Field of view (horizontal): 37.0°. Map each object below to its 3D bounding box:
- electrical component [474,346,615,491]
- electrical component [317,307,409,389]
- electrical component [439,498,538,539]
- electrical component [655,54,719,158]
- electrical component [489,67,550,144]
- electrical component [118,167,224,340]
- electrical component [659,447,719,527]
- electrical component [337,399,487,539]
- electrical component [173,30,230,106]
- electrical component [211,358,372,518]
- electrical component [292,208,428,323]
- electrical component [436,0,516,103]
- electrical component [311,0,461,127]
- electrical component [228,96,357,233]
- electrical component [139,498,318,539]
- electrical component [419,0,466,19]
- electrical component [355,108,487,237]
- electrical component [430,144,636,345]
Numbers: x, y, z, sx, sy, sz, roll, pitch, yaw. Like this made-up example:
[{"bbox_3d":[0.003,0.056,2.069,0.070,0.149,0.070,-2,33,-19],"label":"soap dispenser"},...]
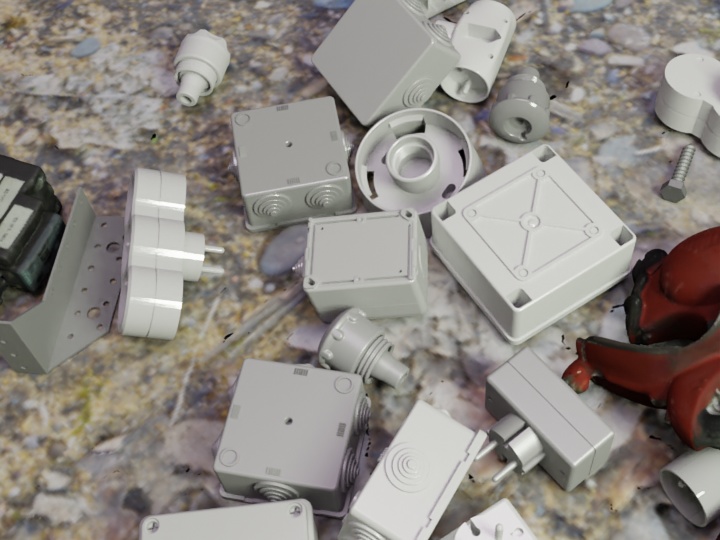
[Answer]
[{"bbox_3d":[0.109,0.109,0.707,0.076,0.047,0.083,-36,62,-16],"label":"electrical component"},{"bbox_3d":[0.005,0.059,0.750,0.062,0.048,0.048,33,67,15],"label":"electrical component"},{"bbox_3d":[0.076,0.173,0.653,0.066,0.076,0.047,-30,60,-13],"label":"electrical component"},{"bbox_3d":[0.293,-0.125,0.815,0.138,0.073,0.052,38,61,24],"label":"electrical component"},{"bbox_3d":[0.131,-0.135,0.858,0.048,0.048,0.062,9,53,11],"label":"electrical component"},{"bbox_3d":[-0.137,-0.012,0.803,0.074,0.052,0.138,8,56,-18],"label":"electrical component"},{"bbox_3d":[0.237,0.123,0.688,0.081,0.043,0.043,-31,60,-13],"label":"electrical component"},{"bbox_3d":[0.029,0.136,0.668,0.048,0.099,0.099,31,65,8],"label":"electrical component"},{"bbox_3d":[-0.136,-0.167,0.903,0.043,0.043,0.062,10,61,11],"label":"electrical component"},{"bbox_3d":[-0.045,0.110,0.720,0.100,0.048,0.099,8,59,10],"label":"electrical component"},{"bbox_3d":[0.000,0.000,0.781,0.096,0.061,0.061,-5,59,12],"label":"electrical component"},{"bbox_3d":[0.081,-0.185,0.894,0.079,0.043,0.077,16,61,14],"label":"electrical component"},{"bbox_3d":[0.022,-0.170,0.865,0.099,0.048,0.099,-49,58,21],"label":"electrical component"},{"bbox_3d":[-0.053,-0.085,0.843,0.100,0.048,0.099,-10,59,-2],"label":"electrical component"},{"bbox_3d":[-0.078,0.204,0.660,0.109,0.056,0.108,-7,58,1],"label":"electrical component"},{"bbox_3d":[0.040,-0.258,0.941,0.083,0.047,0.075,-28,60,-12],"label":"electrical component"},{"bbox_3d":[0.046,-0.074,0.831,0.099,0.064,0.099,-5,69,12],"label":"electrical component"},{"bbox_3d":[0.123,-0.019,0.779,0.109,0.056,0.108,-30,60,-13],"label":"electrical component"}]
